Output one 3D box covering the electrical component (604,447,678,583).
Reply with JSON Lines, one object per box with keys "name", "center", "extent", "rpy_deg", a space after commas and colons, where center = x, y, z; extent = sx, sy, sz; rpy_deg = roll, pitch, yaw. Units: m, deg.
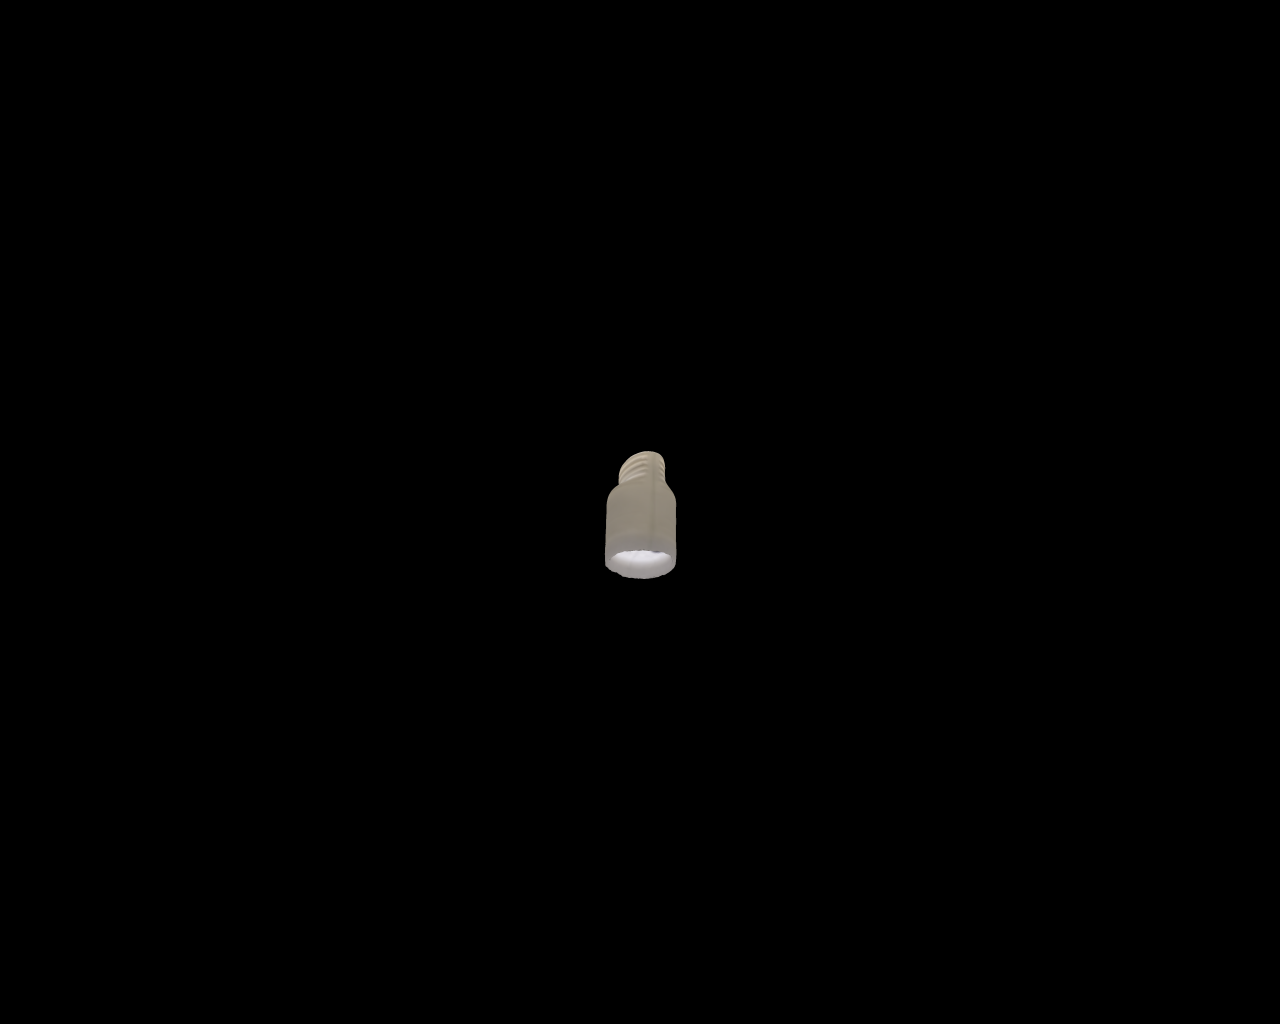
{"name": "electrical component", "center": [0.001, -0.003, 0.650], "extent": [0.043, 0.081, 0.043], "rpy_deg": [0, -30, 0]}
